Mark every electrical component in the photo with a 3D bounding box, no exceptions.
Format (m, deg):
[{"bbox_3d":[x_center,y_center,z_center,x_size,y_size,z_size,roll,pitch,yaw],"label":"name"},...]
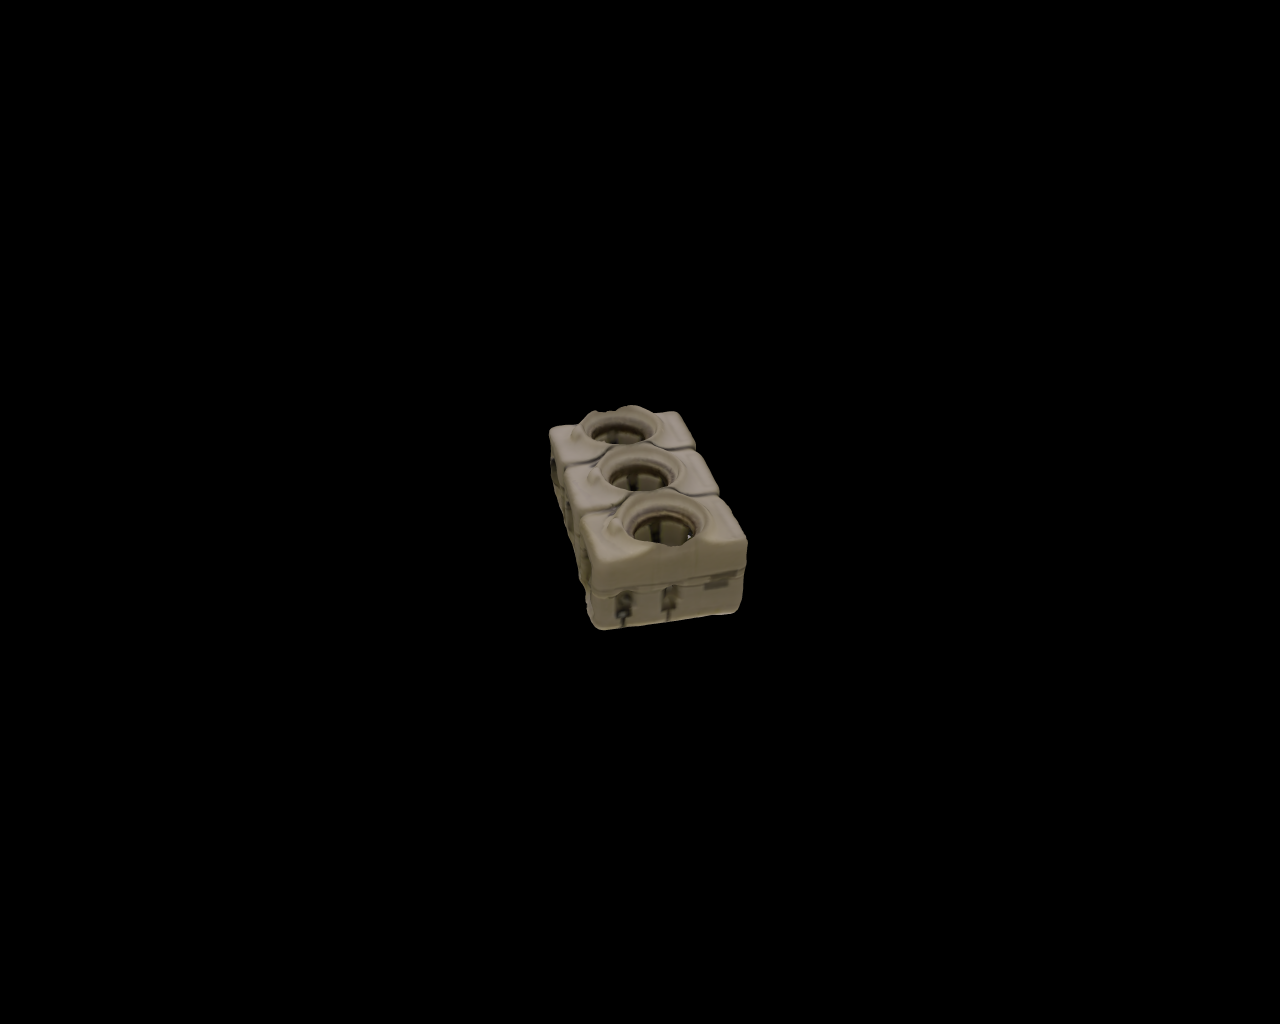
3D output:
[{"bbox_3d":[0.001,-0.003,0.650,0.089,0.061,0.150,-8,36,-11],"label":"electrical component"}]
